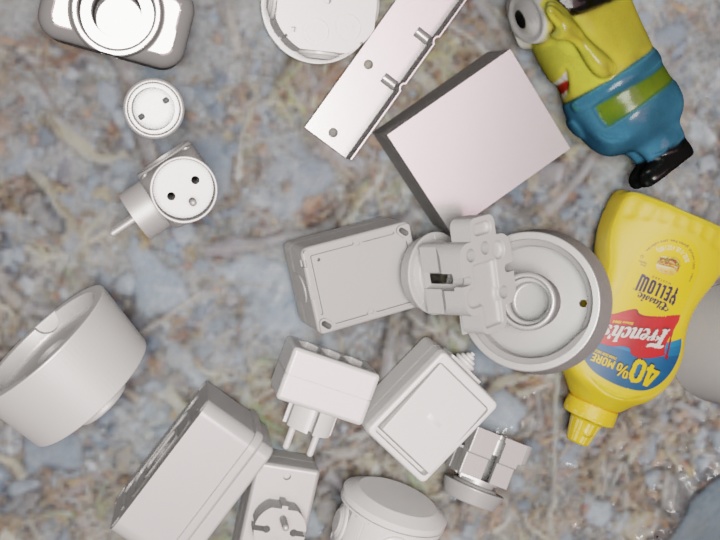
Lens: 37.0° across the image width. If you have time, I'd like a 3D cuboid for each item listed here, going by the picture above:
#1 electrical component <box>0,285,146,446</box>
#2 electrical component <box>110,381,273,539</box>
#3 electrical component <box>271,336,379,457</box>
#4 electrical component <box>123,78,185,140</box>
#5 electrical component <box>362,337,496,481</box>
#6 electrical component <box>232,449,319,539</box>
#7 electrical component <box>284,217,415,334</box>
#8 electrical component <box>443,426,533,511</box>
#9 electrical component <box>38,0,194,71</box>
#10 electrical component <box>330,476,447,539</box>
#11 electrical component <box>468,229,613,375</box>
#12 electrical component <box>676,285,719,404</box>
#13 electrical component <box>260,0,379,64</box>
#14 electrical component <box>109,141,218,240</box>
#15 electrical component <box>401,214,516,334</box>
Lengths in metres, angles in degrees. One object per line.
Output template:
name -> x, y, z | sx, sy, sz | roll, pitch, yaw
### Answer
electrical component -> -0.192, 0.069, 0.717 | 0.108, 0.108, 0.060 | -41, 110, -3
electrical component -> -0.117, 0.144, 0.756 | 0.057, 0.078, 0.113 | 37, 90, -11
electrical component -> -0.033, 0.097, 0.780 | 0.066, 0.047, 0.076 | 20, 93, -12
electrical component -> -0.140, -0.109, 0.728 | 0.040, 0.046, 0.040 | -2, 99, -11
electrical component -> 0.053, 0.098, 0.790 | 0.096, 0.061, 0.062 | -46, 104, -2
electrical component -> -0.060, 0.180, 0.773 | 0.047, 0.076, 0.083 | 11, 96, -13
electrical component -> 0.000, 0.000, 0.769 | 0.096, 0.061, 0.061 | -15, 102, -17
electrical component -> 0.092, 0.149, 0.815 | 0.066, 0.048, 0.055 | 23, 86, -14
electrical component -> -0.160, -0.168, 0.708 | 0.095, 0.059, 0.053 | 14, 96, -13
electrical component -> 0.019, 0.189, 0.789 | 0.080, 0.080, 0.051 | 17, 100, -13
electrical component -> 0.124, 0.023, 0.770 | 0.108, 0.060, 0.108 | -1, 88, 17
electrical component -> 0.303, 0.062, 0.845 | 0.099, 0.064, 0.099 | -5, 101, -24
electrical component -> -0.026, -0.182, 0.736 | 0.080, 0.051, 0.080 | -2, 99, -11
electrical component -> -0.135, -0.047, 0.722 | 0.079, 0.077, 0.044 | -35, 104, -4
electrical component -> 0.066, 0.003, 0.733 | 0.058, 0.057, 0.078 | -17, 102, -42
